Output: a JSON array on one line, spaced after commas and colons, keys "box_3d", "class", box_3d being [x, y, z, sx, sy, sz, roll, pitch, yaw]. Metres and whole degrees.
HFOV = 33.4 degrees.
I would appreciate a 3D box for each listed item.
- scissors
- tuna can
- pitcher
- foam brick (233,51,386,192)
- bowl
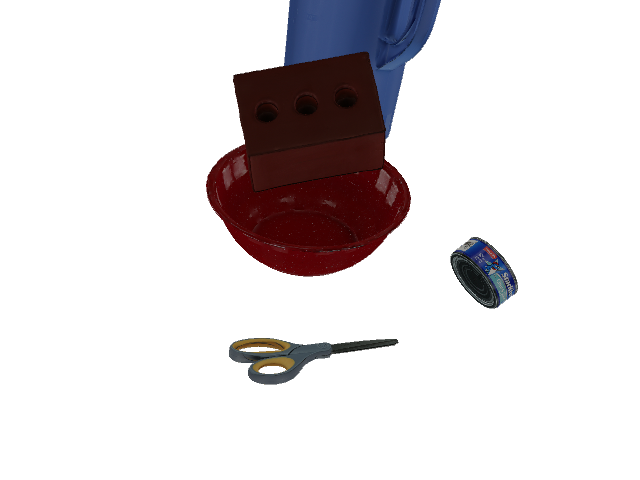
[{"box_3d": [-0.003, 0.135, 1.212, 0.201, 0.016, 0.096, 2, 24, -7], "class": "scissors"}, {"box_3d": [0.196, 0.040, 1.286, 0.033, 0.086, 0.086, -36, 10, -15], "class": "tuna can"}, {"box_3d": [0.037, -0.213, 0.988, 0.145, 0.243, 0.149, 10, 16, 3], "class": "pitcher"}, {"box_3d": [-0.006, -0.066, 0.598, 0.078, 0.053, 0.051, -11, -19, -1], "class": "foam brick"}, {"box_3d": [-0.011, -0.020, 0.854, 0.162, 0.055, 0.162, 3, 36, -3], "class": "bowl"}]
